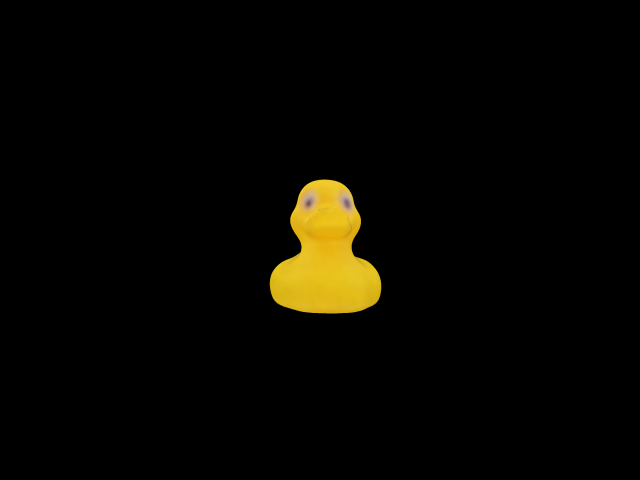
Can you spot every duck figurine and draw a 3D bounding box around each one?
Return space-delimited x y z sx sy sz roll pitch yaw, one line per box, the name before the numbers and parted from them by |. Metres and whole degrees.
duck figurine | 0.004 0.001 0.400 0.077 0.086 0.104 0 2 -3
